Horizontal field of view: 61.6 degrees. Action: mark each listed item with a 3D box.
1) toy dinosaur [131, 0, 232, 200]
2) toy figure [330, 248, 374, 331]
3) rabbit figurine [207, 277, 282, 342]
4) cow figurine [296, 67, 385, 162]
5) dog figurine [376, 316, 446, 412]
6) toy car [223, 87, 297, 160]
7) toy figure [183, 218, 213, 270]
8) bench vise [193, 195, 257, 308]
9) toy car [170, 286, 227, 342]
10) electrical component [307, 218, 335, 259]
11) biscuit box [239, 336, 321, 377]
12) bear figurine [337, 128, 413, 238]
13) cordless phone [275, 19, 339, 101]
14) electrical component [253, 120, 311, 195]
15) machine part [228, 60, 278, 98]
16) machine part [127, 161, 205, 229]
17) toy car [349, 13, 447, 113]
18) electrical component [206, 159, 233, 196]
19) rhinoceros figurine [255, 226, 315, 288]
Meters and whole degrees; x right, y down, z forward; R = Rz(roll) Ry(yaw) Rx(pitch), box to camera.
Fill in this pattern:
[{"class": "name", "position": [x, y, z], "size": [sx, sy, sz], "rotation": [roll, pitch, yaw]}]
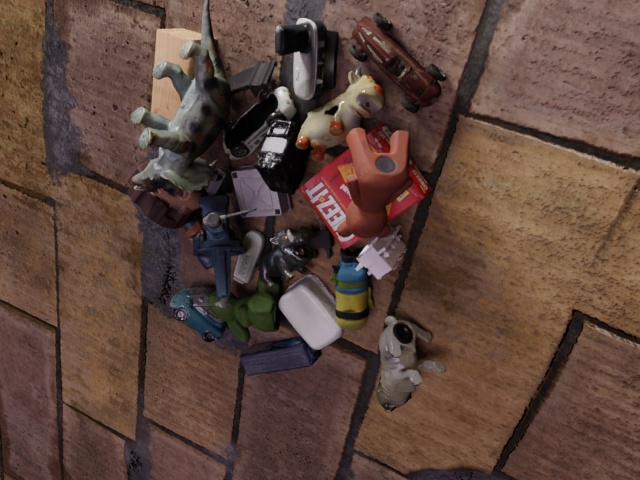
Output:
[{"class": "toy dinosaur", "position": [-0.248, -0.255, 1.073], "size": [0.131, 0.192, 0.404], "rotation": [33, 94, 40]}, {"class": "toy figure", "position": [0.066, 0.109, 1.160], "size": [0.082, 0.089, 0.180], "rotation": [12, 118, 27]}, {"class": "rabbit figurine", "position": [-0.180, 0.160, 1.286], "size": [0.170, 0.121, 0.158], "rotation": [6, 136, 8]}, {"class": "cow figurine", "position": [0.045, -0.240, 1.021], "size": [0.085, 0.127, 0.195], "rotation": [26, 151, -35]}, {"class": "dog figurine", "position": [0.160, 0.275, 1.188], "size": [0.190, 0.121, 0.172], "rotation": [-52, 50, 48]}, {"class": "toy car", "position": [-0.132, -0.242, 1.125], "size": [0.202, 0.056, 0.073], "rotation": [-32, 68, 33]}, {"class": "toy figure", "position": [-0.294, -0.003, 1.307], "size": [0.064, 0.058, 0.154], "rotation": [-26, 93, 26]}, {"class": "bench vise", "position": [-0.218, 0.028, 1.180], "size": [0.223, 0.129, 0.240], "rotation": [149, 118, -70]}, {"class": "toy car", "position": [-0.289, 0.173, 1.352], "size": [0.161, 0.109, 0.103], "rotation": [42, 105, -5]}, {"class": "electrical component", "position": [-0.002, -0.004, 1.187], "size": [0.063, 0.021, 0.093], "rotation": [0, 110, 26]}, {"class": "biscuit box", "position": [-0.099, 0.285, 1.328], "size": [0.203, 0.059, 0.062], "rotation": [-16, 101, 30]}, {"class": "bear figurine", "position": [0.096, -0.092, 0.980], "size": [0.120, 0.132, 0.195], "rotation": [0, 150, -9]}, {"class": "cordless phone", "position": [-0.037, -0.324, 0.978], "size": [0.089, 0.184, 0.146], "rotation": [11, 115, 16]}, {"class": "electrical component", "position": [-0.070, -0.160, 1.090], "size": [0.058, 0.134, 0.115], "rotation": [14, 73, 23]}, {"class": "machine part", "position": [-0.151, -0.324, 1.103], "size": [0.139, 0.084, 0.039], "rotation": [-4, 154, 37]}, {"class": "machine part", "position": [-0.346, -0.108, 1.225], "size": [0.179, 0.179, 0.056], "rotation": [45, 119, 3]}, {"class": "toy car", "position": [0.137, -0.321, 0.975], "size": [0.202, 0.053, 0.089], "rotation": [45, 125, 2]}, {"class": "electrical component", "position": [-0.222, -0.138, 1.196], "size": [0.045, 0.102, 0.078], "rotation": [37, 112, 12]}, {"class": "rhinoceros figurine", "position": [-0.073, 0.034, 1.197], "size": [0.190, 0.073, 0.112], "rotation": [-36, 74, 46]}]
